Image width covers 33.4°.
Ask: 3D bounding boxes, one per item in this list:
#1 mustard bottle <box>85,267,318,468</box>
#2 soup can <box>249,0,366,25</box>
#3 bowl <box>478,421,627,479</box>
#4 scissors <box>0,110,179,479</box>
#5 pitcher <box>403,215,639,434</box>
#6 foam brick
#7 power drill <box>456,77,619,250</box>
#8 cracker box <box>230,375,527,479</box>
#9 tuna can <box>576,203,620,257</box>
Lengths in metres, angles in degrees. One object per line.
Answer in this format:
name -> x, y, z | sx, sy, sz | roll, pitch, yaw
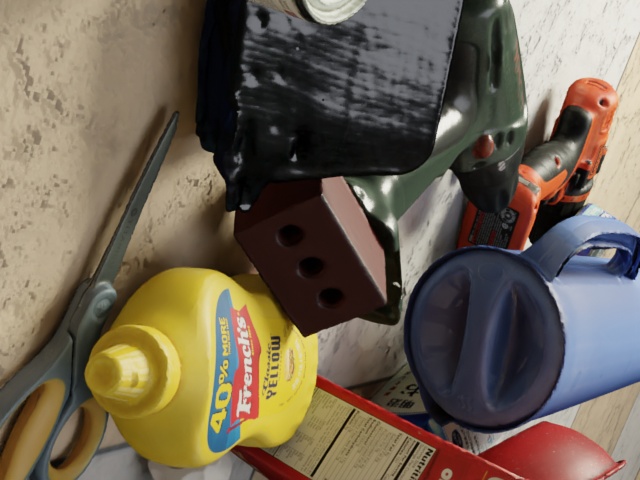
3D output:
mustard bottle -> -0.059, 0.062, 0.532 | 0.191, 0.058, 0.096 | 11, 83, -70
soup can -> -0.030, -0.127, 0.402 | 0.068, 0.102, 0.068 | -42, 145, -39
bowl -> 0.139, 0.178, 0.779 | 0.162, 0.055, 0.162 | -26, 164, -8
scissors -> -0.104, 0.042, 0.511 | 0.201, 0.016, 0.096 | -59, 155, -12
pitcher -> 0.192, 0.062, 0.831 | 0.242, 0.149, 0.145 | 0, 83, -49
foam brick -> -0.004, 0.001, 0.566 | 0.078, 0.053, 0.051 | 57, 20, -28
power drill -> 0.188, -0.034, 0.935 | 0.187, 0.057, 0.184 | -40, 148, -43
cracker box -> 0.057, 0.158, 0.646 | 0.072, 0.214, 0.164 | -57, 138, -14
tuna can -> 0.241, 0.009, 0.991 | 0.086, 0.034, 0.086 | -48, 161, -23
